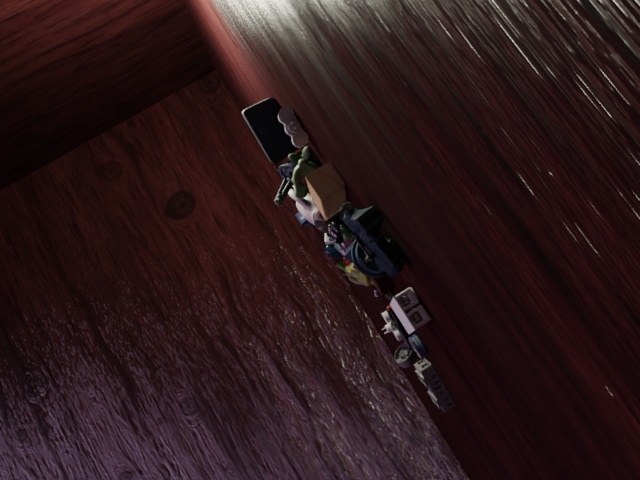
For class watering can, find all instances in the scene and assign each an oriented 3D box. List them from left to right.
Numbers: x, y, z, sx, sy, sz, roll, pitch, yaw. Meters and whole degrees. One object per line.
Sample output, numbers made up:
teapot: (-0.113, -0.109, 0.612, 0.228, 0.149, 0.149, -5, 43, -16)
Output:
watering can: (0.006, -0.107, 2.124, 0.343, 0.104, 0.228, 32, -172, -47)

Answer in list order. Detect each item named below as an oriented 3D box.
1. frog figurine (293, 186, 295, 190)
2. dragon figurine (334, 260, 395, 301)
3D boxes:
frog figurine: (-0.085, -0.249, 2.098, 0.134, 0.123, 0.163, 95, 161, -49)
dragon figurine: (0.186, 0.151, 1.903, 0.247, 0.122, 0.403, 46, 179, 36)
